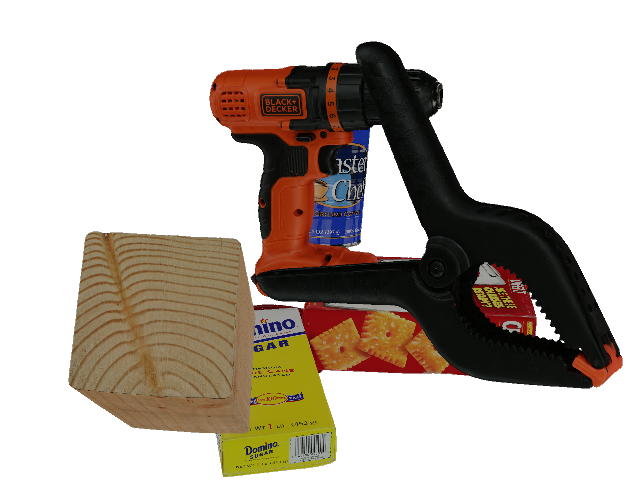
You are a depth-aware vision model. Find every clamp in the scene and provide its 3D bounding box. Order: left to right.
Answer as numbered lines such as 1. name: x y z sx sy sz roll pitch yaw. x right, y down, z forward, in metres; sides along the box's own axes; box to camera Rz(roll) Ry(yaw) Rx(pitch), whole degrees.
1. clamp: 0.068 0.001 0.565 0.210 0.165 0.036 29 26 25

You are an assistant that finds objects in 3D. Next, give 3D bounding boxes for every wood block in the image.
1. wood block: -0.091 0.067 0.680 0.090 0.091 0.206 3 -15 0

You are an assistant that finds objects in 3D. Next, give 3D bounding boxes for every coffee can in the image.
1. coffee can: -0.001 -0.071 1.148 0.103 0.140 0.103 4 12 -1

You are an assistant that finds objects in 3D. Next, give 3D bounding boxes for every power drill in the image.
1. power drill: 0.008 -0.047 0.840 0.185 0.188 0.057 3 19 21

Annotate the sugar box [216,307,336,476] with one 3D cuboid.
1. sugar box: -0.049 0.123 0.911 0.093 0.048 0.176 -4 33 -11

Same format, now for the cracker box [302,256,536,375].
1. cracker box: 0.095 0.073 1.052 0.214 0.072 0.164 2 17 5

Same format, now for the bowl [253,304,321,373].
1. bowl: -0.052 0.140 1.362 0.162 0.055 0.162 5 22 -2
